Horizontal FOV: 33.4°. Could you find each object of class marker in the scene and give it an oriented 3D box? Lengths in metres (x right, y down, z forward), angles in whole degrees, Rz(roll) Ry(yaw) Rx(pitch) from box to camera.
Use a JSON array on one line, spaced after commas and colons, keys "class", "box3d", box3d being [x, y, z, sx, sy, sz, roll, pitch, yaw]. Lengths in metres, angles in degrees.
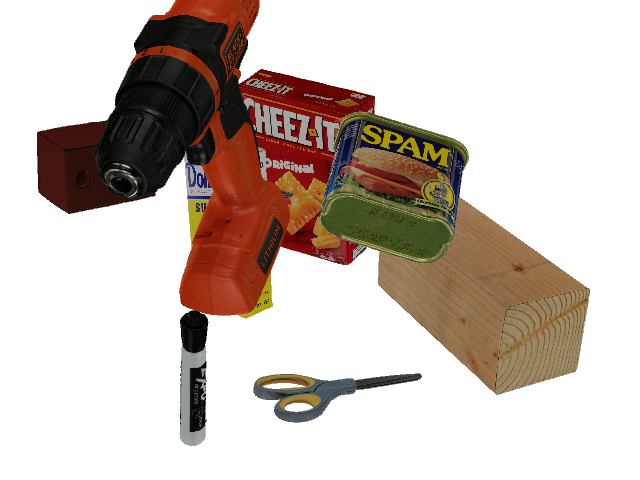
[{"class": "marker", "box3d": [-0.089, 0.097, 0.746, 0.020, 0.121, 0.020, 4, 38, -3]}]

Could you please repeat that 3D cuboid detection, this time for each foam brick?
[{"class": "foam brick", "box3d": [-0.175, -0.060, 0.834, 0.078, 0.053, 0.051, -15, 31, -34]}]

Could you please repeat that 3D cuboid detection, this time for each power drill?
[{"class": "power drill", "box3d": [-0.068, -0.043, 0.633, 0.057, 0.187, 0.184, 7, 46, 14]}]

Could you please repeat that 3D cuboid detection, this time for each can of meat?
[{"class": "can of meat", "box3d": [0.054, -0.039, 0.792, 0.102, 0.084, 0.057, 17, -40, -3]}]

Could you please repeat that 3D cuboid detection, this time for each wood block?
[{"class": "wood block", "box3d": [0.144, 0.043, 0.995, 0.090, 0.090, 0.206, -11, 30, -24]}]

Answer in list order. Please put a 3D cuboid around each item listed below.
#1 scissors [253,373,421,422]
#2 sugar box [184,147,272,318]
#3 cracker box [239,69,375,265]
[{"class": "scissors", "box3d": [0.026, 0.175, 1.204, 0.201, 0.016, 0.096, 2, 23, -8]}, {"class": "sugar box", "box3d": [-0.096, -0.016, 1.113, 0.048, 0.176, 0.093, -23, 29, -38]}, {"class": "cracker box", "box3d": [-0.022, -0.089, 1.330, 0.164, 0.214, 0.072, 17, 36, 24]}]
